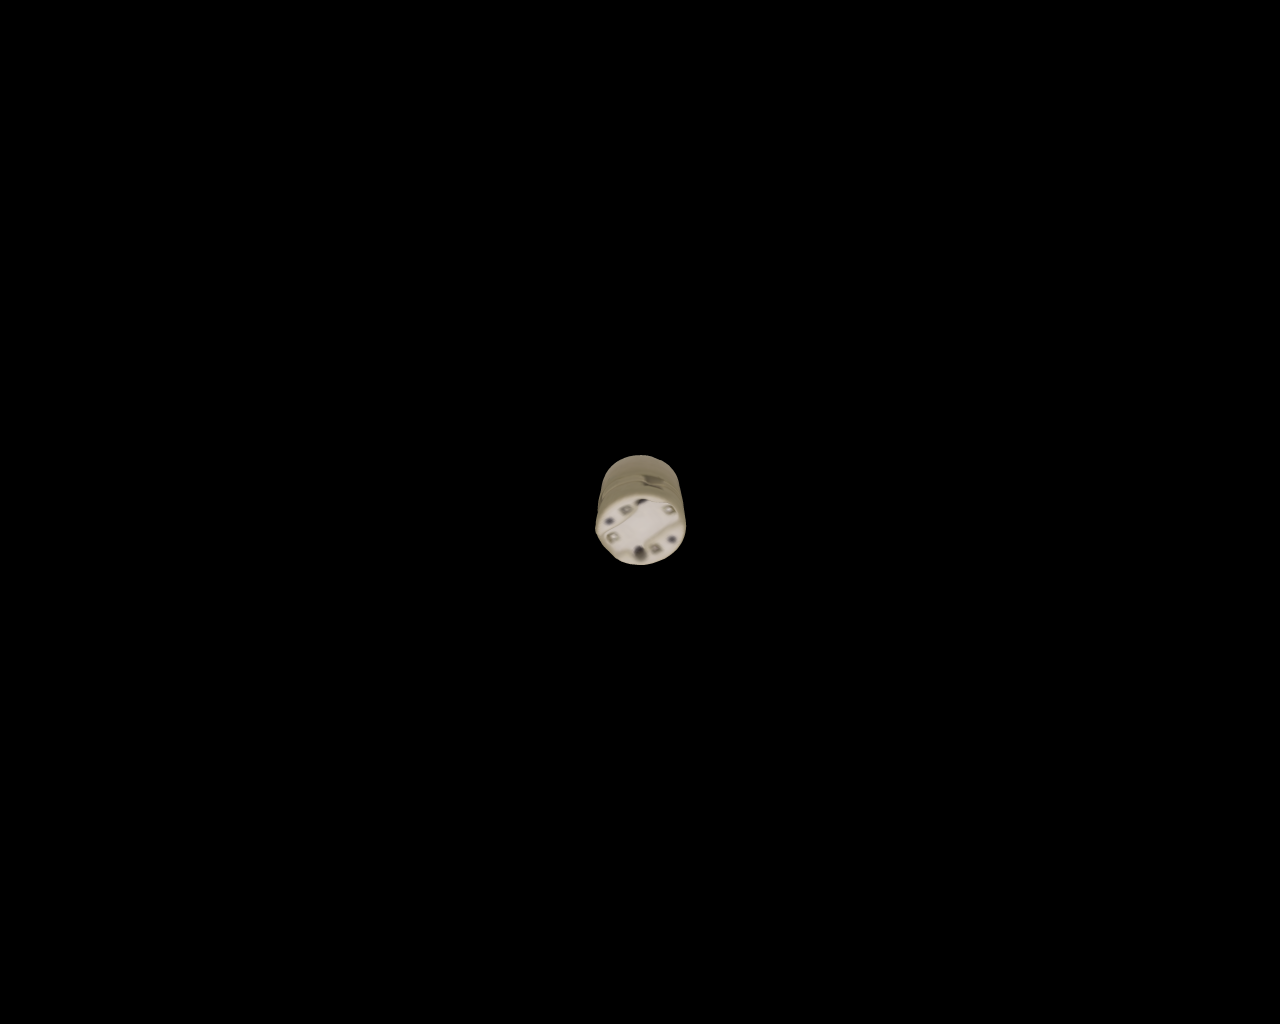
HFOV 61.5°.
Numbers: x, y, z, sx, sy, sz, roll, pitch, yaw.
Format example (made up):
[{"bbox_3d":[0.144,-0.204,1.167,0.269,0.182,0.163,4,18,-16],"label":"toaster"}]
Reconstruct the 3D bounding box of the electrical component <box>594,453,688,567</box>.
[{"bbox_3d":[0.001,-0.003,0.650,0.055,0.055,0.047,0,36,0],"label":"electrical component"}]
